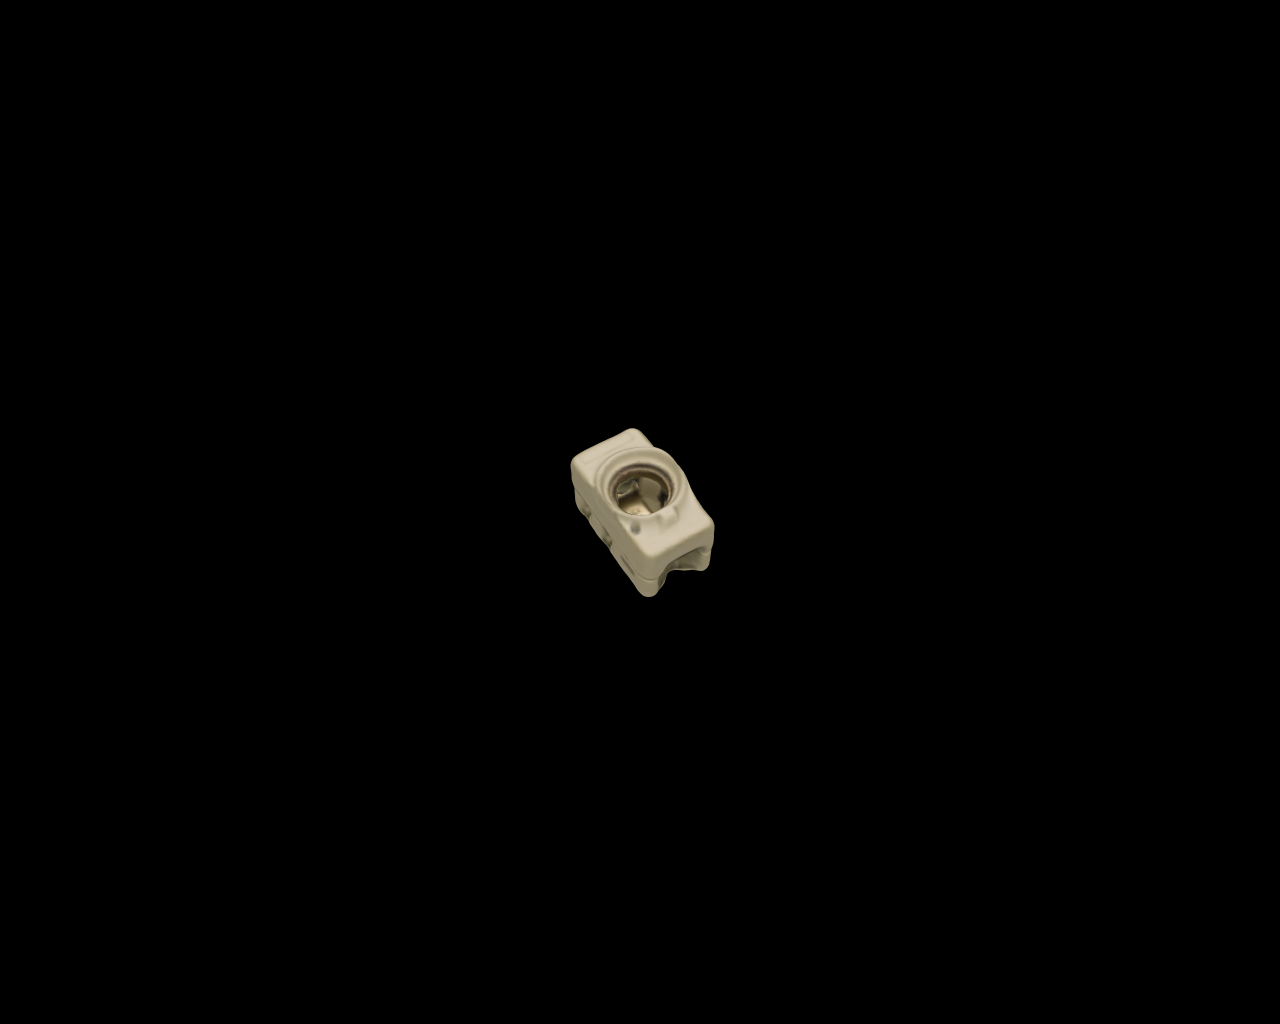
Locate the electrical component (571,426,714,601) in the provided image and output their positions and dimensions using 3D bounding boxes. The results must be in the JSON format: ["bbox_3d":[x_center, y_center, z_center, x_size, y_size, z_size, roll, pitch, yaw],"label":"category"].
[{"bbox_3d":[0.001,-0.003,0.650,0.050,0.089,0.055,-27,-32,-18],"label":"electrical component"}]
